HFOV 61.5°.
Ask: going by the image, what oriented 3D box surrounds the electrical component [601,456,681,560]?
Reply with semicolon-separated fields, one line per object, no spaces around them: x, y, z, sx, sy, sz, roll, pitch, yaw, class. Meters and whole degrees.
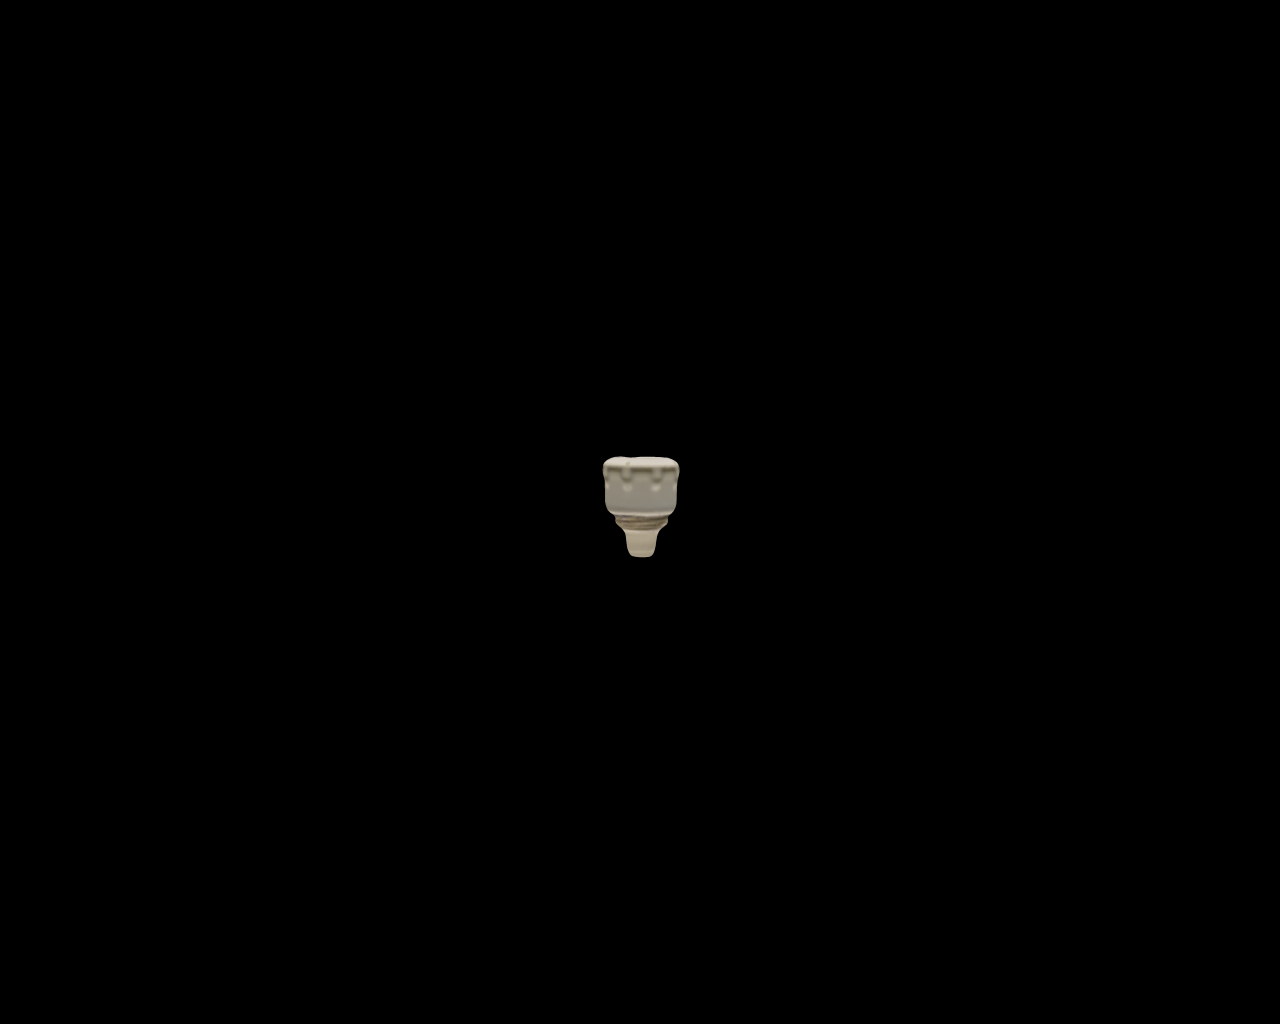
0.001;-0.003;0.650;0.048;0.062;0.048;0;5;0;electrical component
